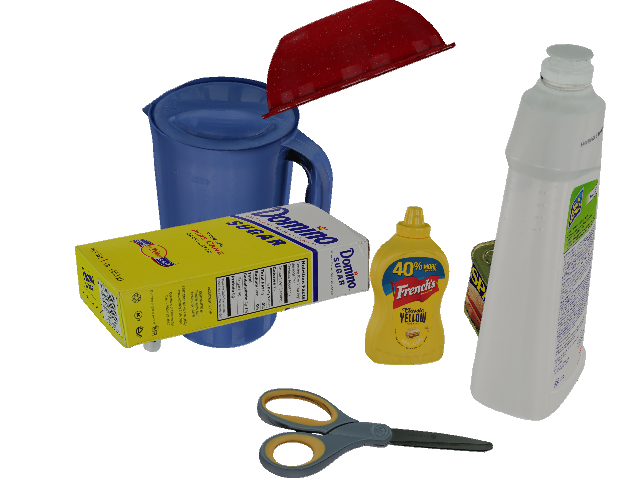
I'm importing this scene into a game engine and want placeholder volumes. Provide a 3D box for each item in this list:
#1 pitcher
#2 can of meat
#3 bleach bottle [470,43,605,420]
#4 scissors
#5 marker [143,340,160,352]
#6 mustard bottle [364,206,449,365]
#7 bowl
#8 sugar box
[{"bbox_3d":[-0.081,-0.017,0.997,0.144,0.243,0.149,-9,38,-17],"label":"pitcher"},{"bbox_3d":[0.184,0.064,1.058,0.057,0.102,0.084,-12,-41,-13],"label":"can of meat"},{"bbox_3d":[0.151,-0.008,0.706,0.068,0.251,0.102,16,33,24],"label":"bleach bottle"},{"bbox_3d":[0.036,0.175,0.891,0.202,0.016,0.096,16,43,12],"label":"scissors"},{"bbox_3d":[-0.178,0.072,1.161,0.020,0.121,0.020,8,36,-6],"label":"marker"},{"bbox_3d":[0.108,0.053,1.296,0.096,0.192,0.058,0,14,-13],"label":"mustard bottle"},{"bbox_3d":[0.020,-0.148,0.834,0.162,0.055,0.162,-21,7,2],"label":"bowl"},{"bbox_3d":[-0.065,0.018,0.714,0.176,0.048,0.093,-15,26,-26],"label":"sugar box"}]
